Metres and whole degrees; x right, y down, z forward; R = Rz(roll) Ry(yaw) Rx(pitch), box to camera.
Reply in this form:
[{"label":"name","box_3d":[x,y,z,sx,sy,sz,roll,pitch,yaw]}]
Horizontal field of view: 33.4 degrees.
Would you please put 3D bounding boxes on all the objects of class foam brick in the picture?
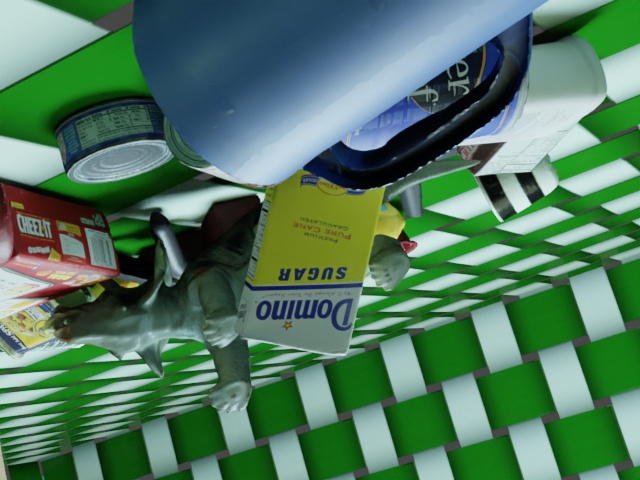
[{"label":"foam brick","box_3d":[-0.089,-0.008,1.123,0.051,0.053,0.078,-13,169,-20]}]

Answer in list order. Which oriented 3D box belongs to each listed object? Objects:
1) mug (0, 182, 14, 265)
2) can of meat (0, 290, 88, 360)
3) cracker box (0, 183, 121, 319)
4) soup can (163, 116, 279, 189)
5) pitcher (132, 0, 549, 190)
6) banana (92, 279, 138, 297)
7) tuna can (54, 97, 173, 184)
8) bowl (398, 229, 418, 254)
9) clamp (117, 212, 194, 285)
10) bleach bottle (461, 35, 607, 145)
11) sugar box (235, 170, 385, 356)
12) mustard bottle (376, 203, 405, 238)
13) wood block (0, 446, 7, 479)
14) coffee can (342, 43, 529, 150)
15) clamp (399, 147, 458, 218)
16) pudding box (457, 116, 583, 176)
[{"label":"mug","box_3d":[-0.266,-0.020,0.748,0.081,0.093,0.117,-16,153,-29]},{"label":"can of meat","box_3d":[-0.291,0.060,1.057,0.084,0.057,0.102,-23,124,18]},{"label":"cracker box","box_3d":[-0.309,0.026,0.927,0.214,0.072,0.164,-19,168,17]},{"label":"soup can","box_3d":[-0.063,-0.078,0.788,0.069,0.068,0.102,-20,168,18]},{"label":"pitcher","box_3d":[0.039,-0.128,0.528,0.243,0.145,0.149,-27,164,32]},{"label":"banana","box_3d":[-0.243,0.066,1.238,0.037,0.069,0.198,32,143,-15]},{"label":"tuna can","box_3d":[-0.149,-0.072,0.784,0.086,0.034,0.086,-17,169,-3]},{"label":"bowl","box_3d":[0.041,0.006,1.361,0.162,0.055,0.162,-16,169,-3]},{"label":"clamp","box_3d":[-0.168,0.037,1.122,0.120,0.039,0.171,-13,139,28]},{"label":"bleach bottle","box_3d":[0.109,-0.110,0.846,0.250,0.068,0.103,-11,165,-37]},{"label":"sugar box","box_3d":[-0.005,0.001,0.872,0.093,0.176,0.048,11,-179,-13]},{"label":"mustard bottle","box_3d":[0.035,-0.016,1.226,0.096,0.058,0.191,0,-176,41]},{"label":"wood block","box_3d":[-0.335,0.185,0.950,0.090,0.206,0.090,-11,168,-13]},{"label":"coffee can","box_3d":[0.053,-0.110,0.716,0.140,0.103,0.103,-12,168,-19]},{"label":"clamp","box_3d":[0.102,-0.086,1.041,0.165,0.036,0.209,-39,154,24]},{"label":"pudding box","box_3d":[0.197,-0.109,1.012,0.089,0.039,0.114,-7,150,-42]}]
